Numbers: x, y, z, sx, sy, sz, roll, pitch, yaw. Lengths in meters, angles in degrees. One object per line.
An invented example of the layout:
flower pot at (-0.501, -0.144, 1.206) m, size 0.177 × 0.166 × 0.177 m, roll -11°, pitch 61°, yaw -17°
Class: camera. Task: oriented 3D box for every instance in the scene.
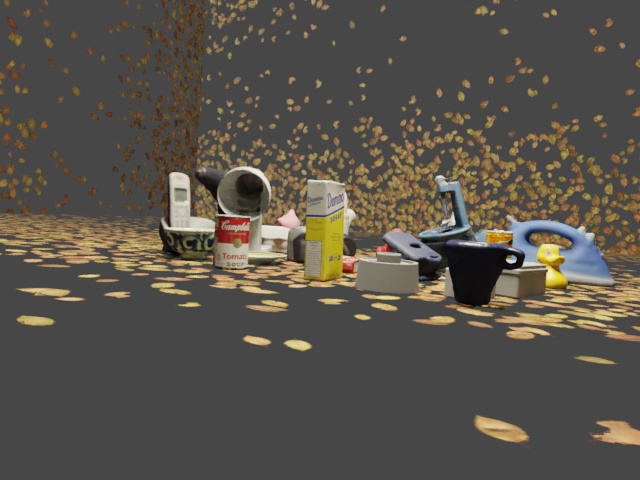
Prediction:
camera at (0.012, 0.005, 1.315) m, size 0.143 × 0.101 × 0.136 m, roll 2°, pitch 4°, yaw -28°

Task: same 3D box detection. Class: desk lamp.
desk lamp at (-0.172, -0.067, 1.362) m, size 0.118 × 0.213 × 0.203 m, roll 4°, pitch 3°, yaw 1°

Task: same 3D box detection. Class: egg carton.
egg carton at (-0.142, -0.003, 1.541) m, size 0.150 × 0.069 × 0.107 m, roll 3°, pitch 3°, yaw -14°

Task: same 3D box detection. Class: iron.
iron at (0.535, 0.021, 1.306) m, size 0.257 × 0.141 × 0.119 m, roll 6°, pitch 4°, yaw 32°

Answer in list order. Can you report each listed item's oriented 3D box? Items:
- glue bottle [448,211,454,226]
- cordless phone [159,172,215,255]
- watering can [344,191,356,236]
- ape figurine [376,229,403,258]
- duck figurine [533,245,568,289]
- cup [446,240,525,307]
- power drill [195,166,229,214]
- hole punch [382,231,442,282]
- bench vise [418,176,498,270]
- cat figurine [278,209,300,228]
glue bottle at (0.377, -0.022, 1.598) m, size 0.037 × 0.173 × 0.078 m, roll 3°, pitch 4°, yaw -17°
cordless phone at (-0.293, -0.059, 1.319) m, size 0.093 × 0.185 × 0.148 m, roll 7°, pitch 5°, yaw 43°
watering can at (0.033, -0.055, 1.570) m, size 0.100 × 0.194 × 0.173 m, roll 5°, pitch 3°, yaw 16°
ape figurine at (0.174, 0.019, 1.339) m, size 0.077 × 0.092 × 0.076 m, roll 6°, pitch 4°, yaw 37°
duck figurine at (0.463, 0.052, 1.173) m, size 0.078 × 0.086 × 0.104 m, roll 3°, pitch 3°, yaw -15°
cup at (0.241, 0.051, 0.842) m, size 0.117 × 0.095 × 0.092 m, roll 7°, pitch 4°, yaw 38°
power drill at (-0.250, -0.077, 1.475) m, size 0.075 × 0.208 × 0.230 m, roll 5°, pitch 4°, yaw 22°
hole punch at (0.185, 0.032, 1.141) m, size 0.100 × 0.091 × 0.109 m, roll 7°, pitch 4°, yaw 41°
bench vise at (0.318, -0.035, 1.330) m, size 0.208 × 0.220 × 0.121 m, roll 2°, pitch 4°, yaw -29°
cat figurine at (-0.071, -0.031, 1.695) m, size 0.128 × 0.118 × 0.067 m, roll 3°, pitch 4°, yaw -21°
